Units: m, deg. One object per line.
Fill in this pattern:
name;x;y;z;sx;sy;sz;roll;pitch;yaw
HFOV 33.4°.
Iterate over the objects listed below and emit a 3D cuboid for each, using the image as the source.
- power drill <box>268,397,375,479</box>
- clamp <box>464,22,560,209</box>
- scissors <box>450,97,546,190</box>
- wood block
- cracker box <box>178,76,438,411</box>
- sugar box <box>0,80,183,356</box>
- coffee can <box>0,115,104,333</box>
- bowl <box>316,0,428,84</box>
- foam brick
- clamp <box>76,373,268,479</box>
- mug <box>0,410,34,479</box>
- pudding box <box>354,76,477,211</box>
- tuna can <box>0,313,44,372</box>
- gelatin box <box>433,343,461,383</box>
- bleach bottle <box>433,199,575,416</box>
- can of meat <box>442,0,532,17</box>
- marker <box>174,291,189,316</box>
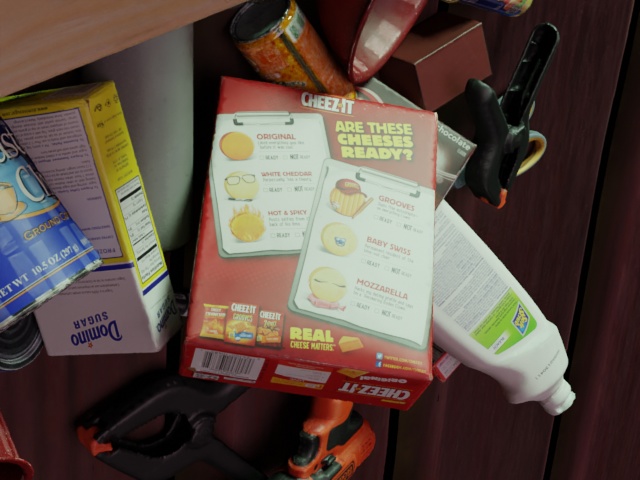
power drill;-0.011;0.158;0.908;0.184;0.057;0.188;-38;142;-47
clamp;0.164;-0.104;0.926;0.120;0.039;0.171;-39;150;-23
scissors;0.131;-0.077;0.969;0.201;0.016;0.096;-19;124;-30
wood block;-0.107;-0.161;0.606;0.206;0.090;0.090;-18;108;12
cracker box;-0.005;0.001;0.749;0.164;0.213;0.072;9;150;-8
sugar box;-0.159;-0.011;0.705;0.048;0.093;0.176;-51;133;-58
coffee can;-0.211;-0.015;0.635;0.102;0.103;0.140;-36;95;-19
bowl;0.044;-0.199;0.789;0.162;0.055;0.162;-55;170;-15
foam brick;0.095;-0.146;0.884;0.078;0.053;0.051;-33;127;-21
clamp;-0.099;0.142;0.884;0.209;0.036;0.165;6;105;-43
mug;-0.250;0.133;0.710;0.093;0.081;0.117;-20;151;-21
pudding box;0.054;-0.067;0.854;0.113;0.039;0.090;34;79;-2
tuna can;-0.220;0.047;0.719;0.086;0.034;0.086;-3;90;-65
gelatin box;0.115;0.080;0.993;0.089;0.073;0.030;-47;131;-10
bleach bottle;0.127;0.062;0.925;0.102;0.068;0.250;-45;102;-12
can of meat;0.139;-0.239;0.873;0.083;0.058;0.102;4;109;-41
marker;-0.142;0.042;0.816;0.120;0.020;0.020;14;102;-40
